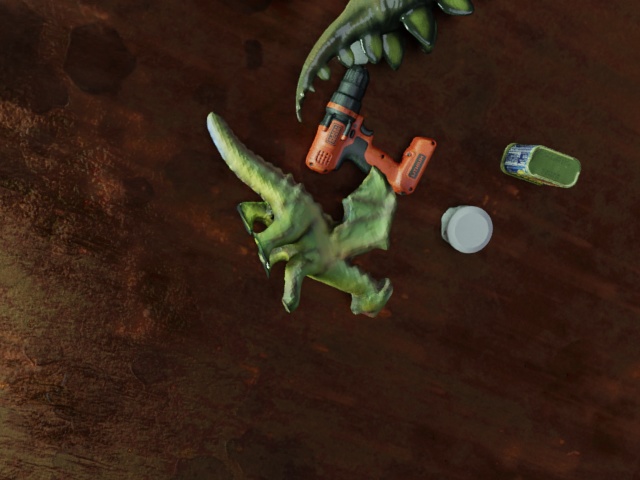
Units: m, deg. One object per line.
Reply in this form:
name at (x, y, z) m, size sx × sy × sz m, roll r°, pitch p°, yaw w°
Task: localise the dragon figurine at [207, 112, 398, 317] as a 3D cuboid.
dragon figurine at (0.002, -0.041, 0.820) m, size 0.243 × 0.406 × 0.123 m, roll -22°, pitch 14°, yaw -7°
